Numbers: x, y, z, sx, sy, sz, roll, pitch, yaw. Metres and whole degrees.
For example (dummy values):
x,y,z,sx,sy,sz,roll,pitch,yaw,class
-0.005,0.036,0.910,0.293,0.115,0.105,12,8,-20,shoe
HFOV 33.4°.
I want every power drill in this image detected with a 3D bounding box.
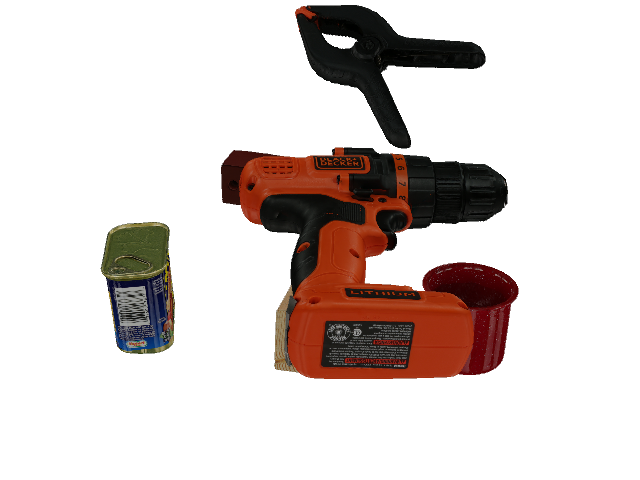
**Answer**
x,y,z,sx,sy,sz,roll,pitch,yaw,class
0.042,0.007,0.672,0.184,0.057,0.187,-1,34,-5,power drill

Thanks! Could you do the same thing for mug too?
x,y,z,sx,sy,sz,roll,pitch,yaw,class
0.142,0.073,1.063,0.093,0.081,0.117,-3,28,-10,mug

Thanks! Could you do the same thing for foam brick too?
x,y,z,sx,sy,sz,roll,pitch,yaw,class
-0.080,-0.075,1.322,0.078,0.053,0.051,7,29,13,foam brick

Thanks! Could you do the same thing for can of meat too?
x,y,z,sx,sy,sz,roll,pitch,yaw,class
-0.162,0.043,0.970,0.057,0.084,0.102,-4,27,-4,can of meat

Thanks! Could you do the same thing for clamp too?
x,y,z,sx,sy,sz,roll,pitch,yaw,class
0.055,-0.163,0.933,0.120,0.172,0.039,-37,-25,-20,clamp

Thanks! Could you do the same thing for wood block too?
x,y,z,sx,sy,sz,roll,pitch,yaw,class
0.003,0.101,1.480,0.091,0.090,0.206,6,20,8,wood block
